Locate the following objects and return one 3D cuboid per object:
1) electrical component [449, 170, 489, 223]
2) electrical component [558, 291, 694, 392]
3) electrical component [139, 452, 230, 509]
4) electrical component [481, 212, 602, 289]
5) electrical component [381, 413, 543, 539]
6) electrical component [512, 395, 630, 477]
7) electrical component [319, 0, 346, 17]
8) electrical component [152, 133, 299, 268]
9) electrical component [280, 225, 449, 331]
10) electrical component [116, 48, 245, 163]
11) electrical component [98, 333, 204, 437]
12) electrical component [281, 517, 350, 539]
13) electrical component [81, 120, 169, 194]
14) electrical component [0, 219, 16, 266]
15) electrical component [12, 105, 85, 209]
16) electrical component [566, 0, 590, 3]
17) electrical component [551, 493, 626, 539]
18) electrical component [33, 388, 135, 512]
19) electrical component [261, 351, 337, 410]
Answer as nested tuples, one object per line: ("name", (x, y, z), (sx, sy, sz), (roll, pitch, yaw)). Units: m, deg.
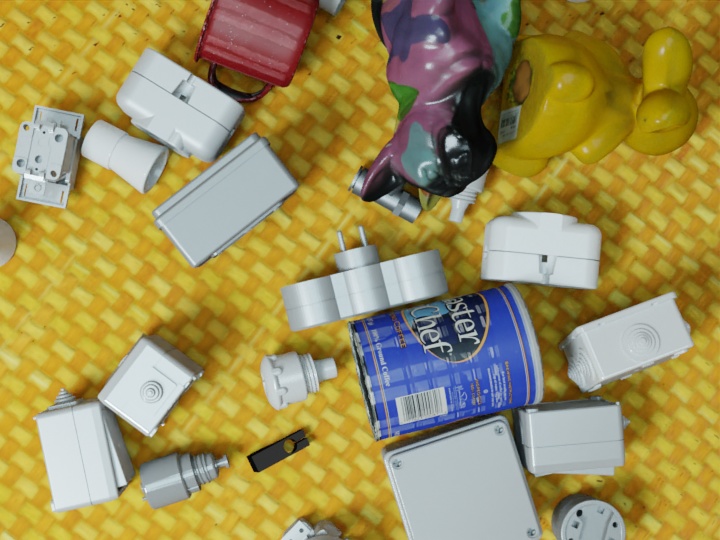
("electrical component", (0.090, -0.071, 0.928), (0.035, 0.035, 0.061), (14, 90, -4))
("electrical component", (0.223, 0.063, 0.903), (0.100, 0.099, 0.048), (-20, 77, -4))
("electrical component", (-0.148, 0.172, 0.901), (0.078, 0.040, 0.040), (-17, 90, -4))
("electrical component", (0.155, -0.017, 0.921), (0.095, 0.054, 0.059), (5, 88, -4))
("electrical component", (0.084, 0.187, 0.909), (0.109, 0.056, 0.108), (-18, 90, -4))
("electrical component", (0.183, 0.142, 0.915), (0.096, 0.062, 0.061), (-4, 89, -4))
("electrical component", (-0.046, -0.256, 0.918), (0.081, 0.043, 0.043), (31, 87, -2))
("electrical component", (-0.108, -0.054, 0.876), (0.109, 0.109, 0.056), (-38, 94, -4))
("electrical component", (0.000, 0.000, 0.910), (0.138, 0.052, 0.073), (-14, 89, -4))
("electrical component", (-0.152, -0.134, 0.902), (0.095, 0.054, 0.059), (32, 87, -3))
("electrical component", (-0.172, 0.090, 0.873), (0.061, 0.096, 0.061), (37, 87, -2))
("electrical component", (-0.030, 0.246, 0.899), (0.078, 0.057, 0.058), (45, 86, -2))
("electrical component", (-0.200, -0.098, 0.905), (0.065, 0.044, 0.044), (28, 87, 2))
("electrical component", (-0.312, -0.024, 0.882), (0.044, 0.065, 0.044), (0, 88, -4))
("electrical component", (-0.258, -0.095, 0.889), (0.042, 0.064, 0.081), (10, 88, -5))
("electrical component", (0.180, -0.304, 0.921), (0.052, 0.074, 0.138), (-22, 90, -4))
("electrical component", (0.194, 0.220, 0.921), (0.055, 0.047, 0.055), (0, 88, -4))
("electrical component", (-0.226, 0.143, 0.885), (0.061, 0.062, 0.096), (-12, 89, -5))
("electrical component", (-0.051, 0.089, 0.909), (0.062, 0.048, 0.048), (-13, 89, -11))
